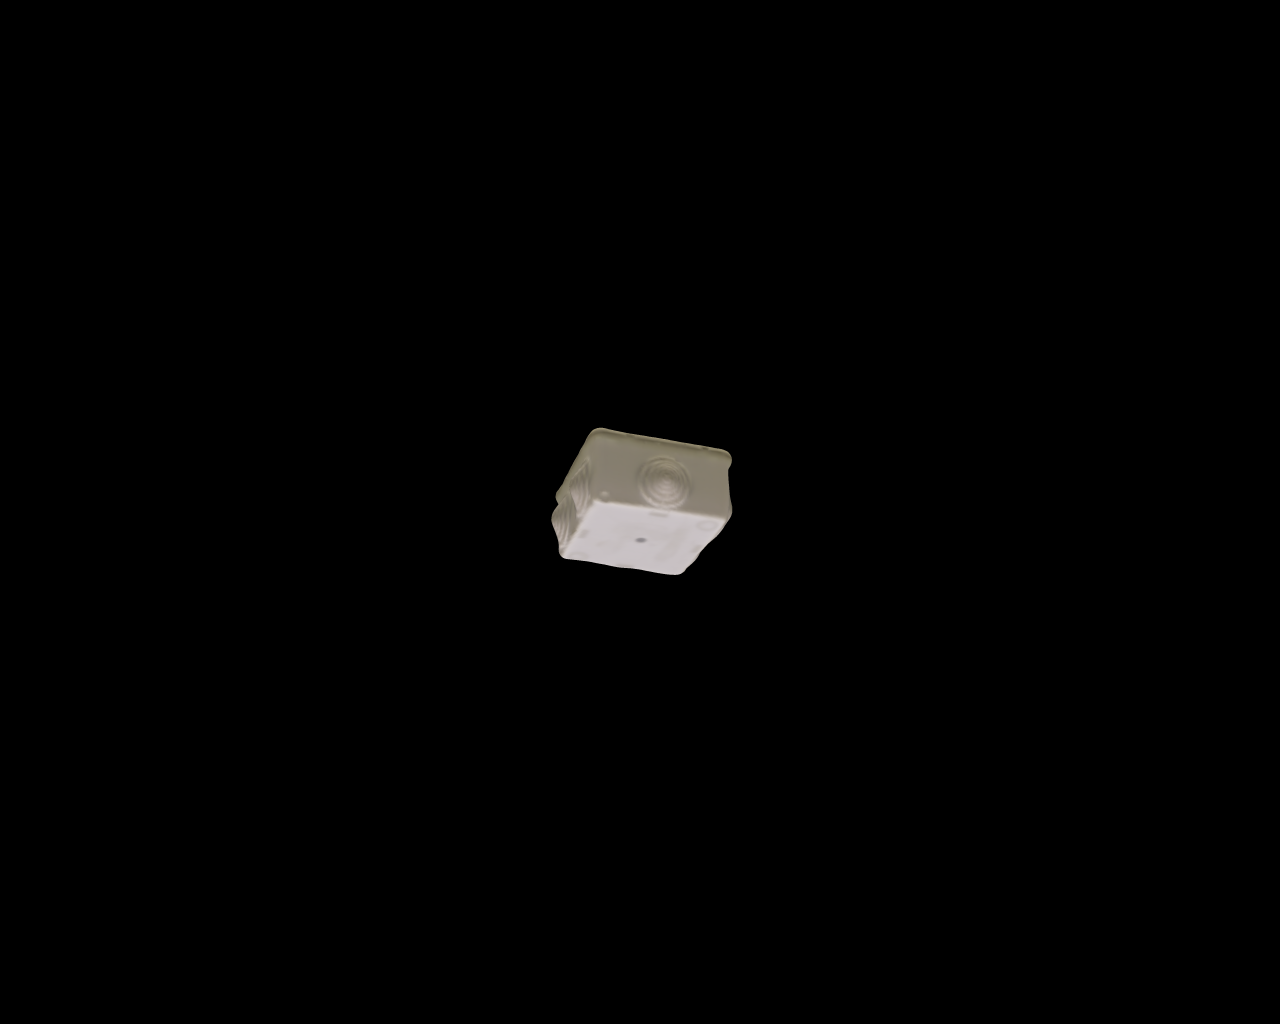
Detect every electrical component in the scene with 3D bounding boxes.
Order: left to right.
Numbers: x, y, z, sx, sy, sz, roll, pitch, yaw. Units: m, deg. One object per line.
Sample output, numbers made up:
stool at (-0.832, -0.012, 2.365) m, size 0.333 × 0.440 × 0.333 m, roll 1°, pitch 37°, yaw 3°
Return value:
electrical component at (0.001, -0.003, 0.650) m, size 0.100 × 0.048 × 0.099 m, roll 9°, pitch -30°, yaw -17°
